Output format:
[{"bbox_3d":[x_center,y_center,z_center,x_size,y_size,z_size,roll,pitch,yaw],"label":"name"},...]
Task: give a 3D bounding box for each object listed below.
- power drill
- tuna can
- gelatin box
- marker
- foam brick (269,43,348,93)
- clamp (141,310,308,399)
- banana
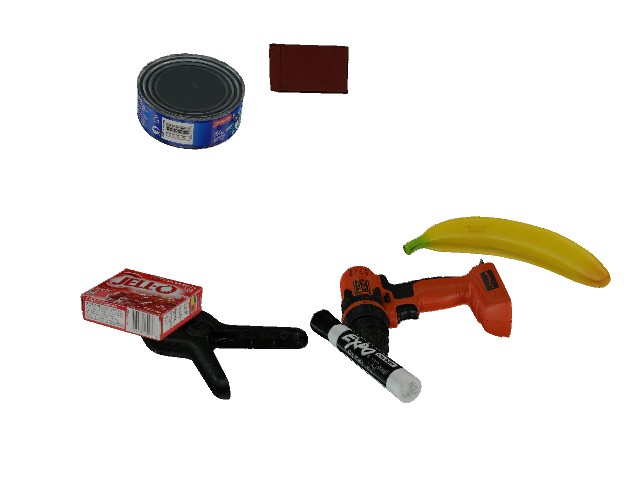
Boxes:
[{"bbox_3d":[0.116,0.079,1.204,0.187,0.057,0.184,-3,27,-2],"label":"power drill"},{"bbox_3d":[-0.105,-0.112,0.859,0.086,0.034,0.086,5,44,-6],"label":"tuna can"},{"bbox_3d":[-0.167,0.058,0.998,0.089,0.030,0.073,13,23,23],"label":"gelatin box"},{"bbox_3d":[0.028,0.078,0.748,0.020,0.020,0.121,0,20,-33],"label":"marker"},{"bbox_3d":[-0.013,-0.185,1.151,0.078,0.051,0.053,-1,11,-14],"label":"foam brick"},{"bbox_3d":[-0.141,0.121,1.248,0.210,0.036,0.164,13,24,23],"label":"clamp"},{"bbox_3d":[0.184,0.009,1.038,0.198,0.037,0.069,8,47,20],"label":"banana"}]
